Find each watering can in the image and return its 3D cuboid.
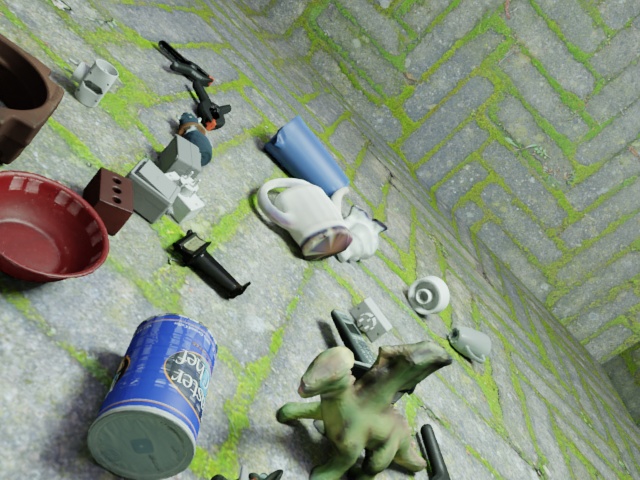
[{"bbox_3d":[0.004,-0.062,1.232,0.349,0.102,0.228,-4,53,-48],"label":"watering can"}]

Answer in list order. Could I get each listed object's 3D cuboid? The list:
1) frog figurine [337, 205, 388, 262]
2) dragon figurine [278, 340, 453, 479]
[{"bbox_3d":[0.085,0.005,1.343,0.136,0.122,0.162,47,55,-23],"label":"frog figurine"},{"bbox_3d":[0.101,0.246,0.747,0.406,0.240,0.125,26,25,-39],"label":"dragon figurine"}]
